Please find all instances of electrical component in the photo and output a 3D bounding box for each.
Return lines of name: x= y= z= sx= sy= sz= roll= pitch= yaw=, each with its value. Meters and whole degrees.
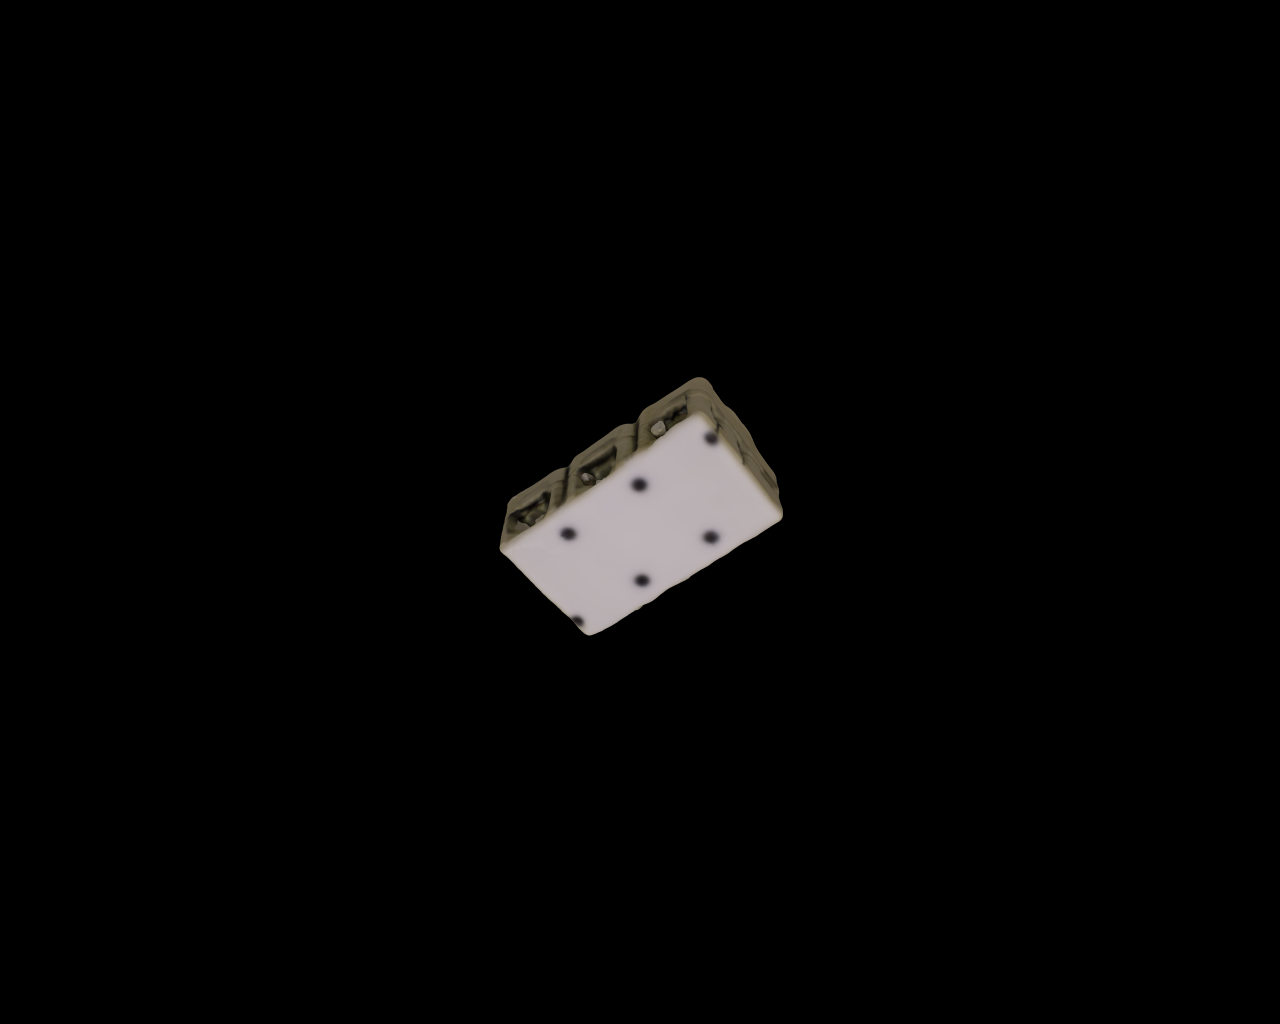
electrical component: x=0.001 y=-0.003 z=0.650 sx=0.150 sy=0.089 sz=0.062 roll=-32 pitch=26 yaw=18
